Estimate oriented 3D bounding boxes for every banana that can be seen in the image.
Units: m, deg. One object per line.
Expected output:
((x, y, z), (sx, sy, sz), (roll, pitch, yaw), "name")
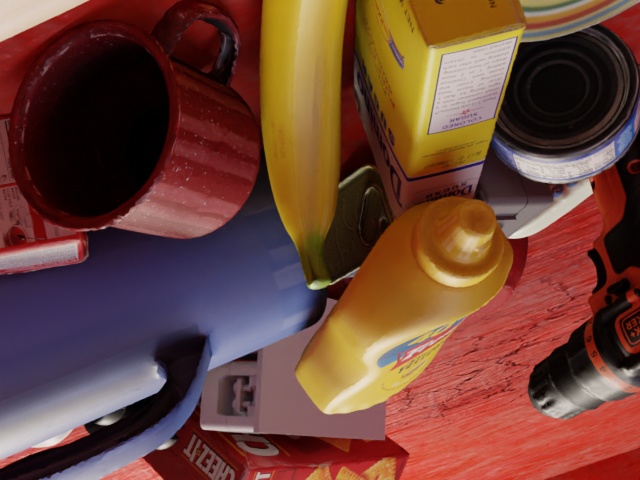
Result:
((-0.003, -0.075, 0.479), (0.037, 0.070, 0.198), (-16, 129, -21), "banana")

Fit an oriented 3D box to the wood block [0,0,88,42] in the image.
((-0.038, -0.143, 0.283), (0.206, 0.091, 0.090), (-22, 158, 11), "wood block")

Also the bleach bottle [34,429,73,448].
((-0.254, 0.118, 0.774), (0.103, 0.068, 0.250), (7, 169, 15), "bleach bottle")

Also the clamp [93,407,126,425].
((-0.167, 0.088, 0.724), (0.165, 0.036, 0.209), (22, 176, 20), "clamp")

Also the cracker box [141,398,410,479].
((-0.049, 0.176, 0.942), (0.213, 0.164, 0.072), (10, 107, -49), "cracker box")

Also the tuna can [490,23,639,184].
((0.128, -0.076, 0.572), (0.086, 0.086, 0.033), (-21, 156, 10), "tuna can")

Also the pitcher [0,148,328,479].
((-0.119, 0.041, 0.574), (0.242, 0.149, 0.145), (-19, -178, -15), "pitcher")

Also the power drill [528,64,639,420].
((0.166, -0.001, 0.641), (0.057, 0.188, 0.185), (-2, 152, -36), "power drill")

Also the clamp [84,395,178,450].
((-0.143, 0.126, 0.833), (0.039, 0.120, 0.172), (39, 133, -18), "clamp")

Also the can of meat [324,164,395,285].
((0.051, -0.012, 0.695), (0.083, 0.057, 0.102), (-6, 165, -31), "can of meat")

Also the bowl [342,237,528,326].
((0.101, 0.031, 0.848), (0.162, 0.055, 0.162), (-14, 157, -6), "bowl")

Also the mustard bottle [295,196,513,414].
((0.048, 0.028, 0.542), (0.096, 0.058, 0.192), (-30, 165, -23), "mustard bottle")

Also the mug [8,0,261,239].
((-0.075, -0.055, 0.489), (0.117, 0.093, 0.081), (-61, 152, 7), "mug")

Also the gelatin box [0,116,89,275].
((-0.162, -0.019, 0.512), (0.089, 0.073, 0.030), (-12, 158, -15), "gelatin box")

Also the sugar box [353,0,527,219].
((0.046, -0.081, 0.490), (0.048, 0.093, 0.176), (-13, 157, -7), "sugar box")
